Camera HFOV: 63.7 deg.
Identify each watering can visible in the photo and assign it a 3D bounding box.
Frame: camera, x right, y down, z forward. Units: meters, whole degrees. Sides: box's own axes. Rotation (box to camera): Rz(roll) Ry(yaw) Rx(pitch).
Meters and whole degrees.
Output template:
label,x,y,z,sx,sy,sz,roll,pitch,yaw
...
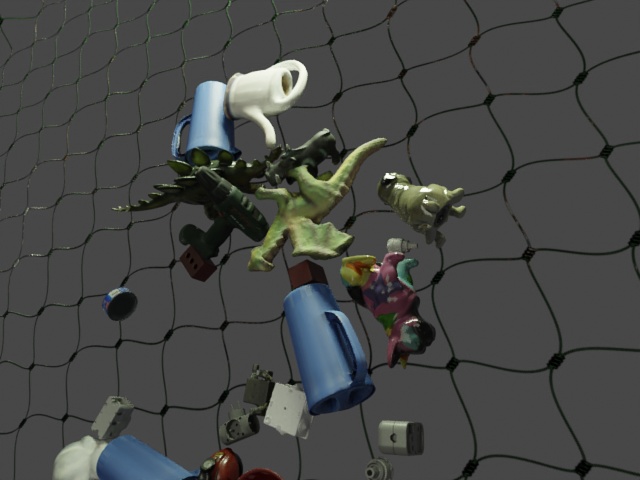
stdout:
label,x,y,z,sx,sy,sz,roll,pitch,yaw
watering can,-0.156,-0.355,1.339,0.224,0.102,0.356,-2,49,24

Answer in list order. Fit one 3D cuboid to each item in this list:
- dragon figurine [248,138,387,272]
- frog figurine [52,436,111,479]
label,x,y,z,sx,sy,sz,roll,pitch,yaw
dragon figurine,0.003,-0.057,1.131,0.409,0.120,0.248,-29,56,8
frog figurine,-0.548,0.536,1.215,0.157,0.121,0.141,-27,40,31
